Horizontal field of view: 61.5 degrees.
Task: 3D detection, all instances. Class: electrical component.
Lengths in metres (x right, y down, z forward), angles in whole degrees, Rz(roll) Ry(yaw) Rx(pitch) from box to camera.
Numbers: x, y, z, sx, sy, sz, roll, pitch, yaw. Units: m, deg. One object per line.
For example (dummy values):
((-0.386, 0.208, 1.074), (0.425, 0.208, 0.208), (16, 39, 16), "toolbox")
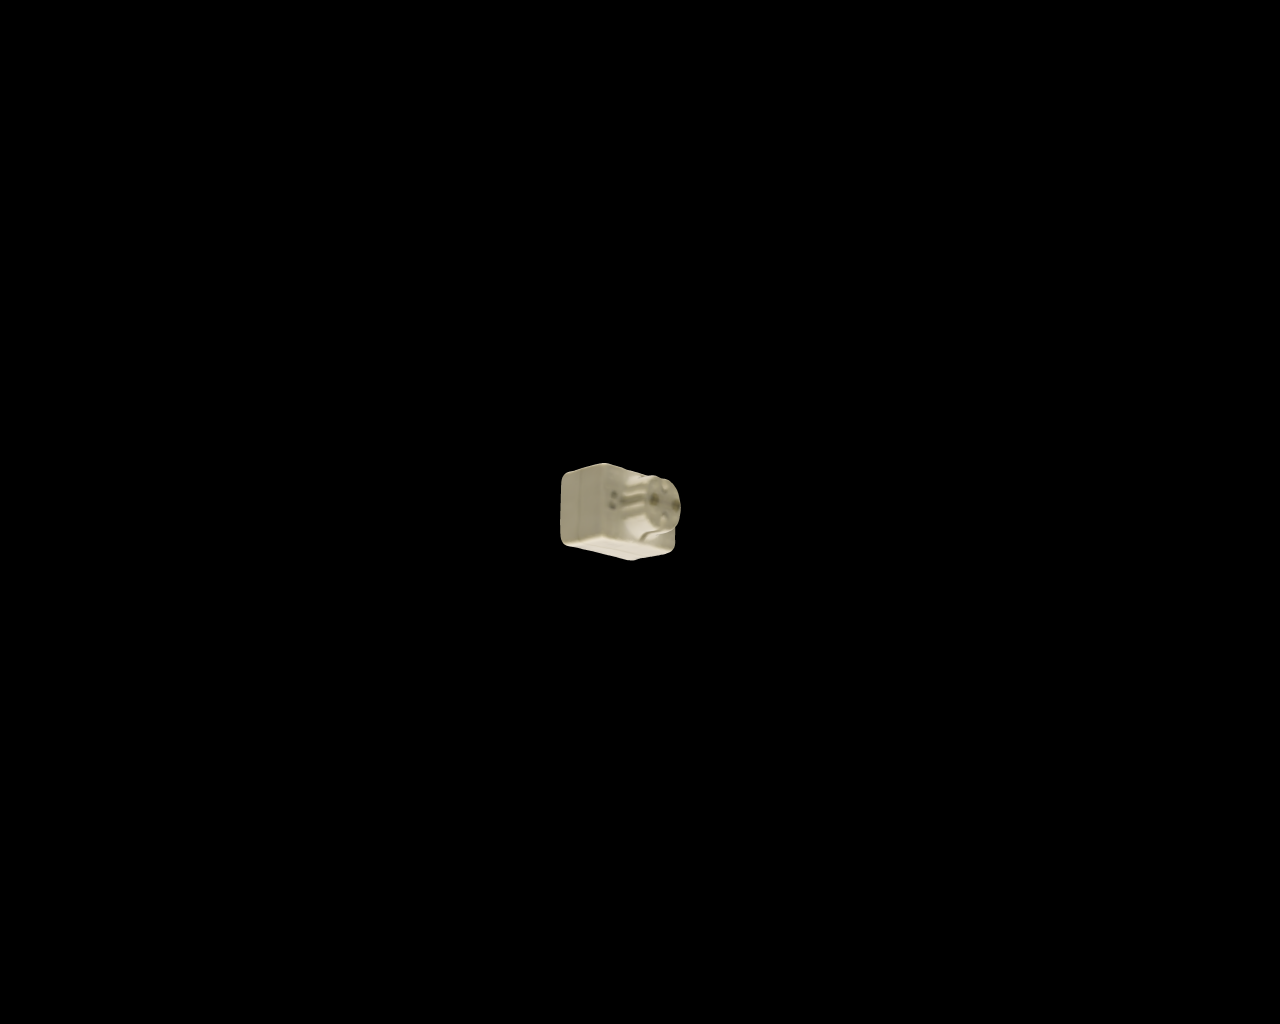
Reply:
((0.001, -0.003, 0.650), (0.076, 0.047, 0.066), (-14, -20, 42), "electrical component")
